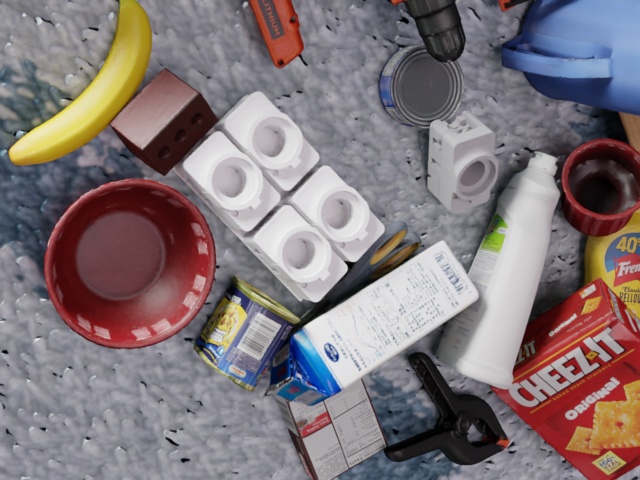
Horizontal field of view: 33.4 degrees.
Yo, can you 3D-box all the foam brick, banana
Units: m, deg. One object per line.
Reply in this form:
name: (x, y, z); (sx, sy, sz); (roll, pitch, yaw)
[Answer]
foam brick: (-0.145, -0.110, 0.994); (0.078, 0.051, 0.053); (-47, 153, -8)
banana: (-0.208, -0.142, 0.983); (0.069, 0.037, 0.198); (30, 86, -7)

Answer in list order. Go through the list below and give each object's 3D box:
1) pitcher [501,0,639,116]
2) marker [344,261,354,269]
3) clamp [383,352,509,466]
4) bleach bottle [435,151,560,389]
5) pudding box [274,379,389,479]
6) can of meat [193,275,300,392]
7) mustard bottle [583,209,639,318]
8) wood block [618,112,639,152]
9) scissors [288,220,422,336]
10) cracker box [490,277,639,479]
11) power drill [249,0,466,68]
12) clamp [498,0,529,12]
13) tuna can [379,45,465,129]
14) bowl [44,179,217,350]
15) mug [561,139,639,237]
pitcher: (0.307, -0.186, 1.076); (0.145, 0.243, 0.149); (38, 91, -26)
marker: (-0.007, 0.001, 1.101); (0.121, 0.020, 0.020); (26, 89, -25)
clamp: (0.140, 0.212, 1.180); (0.171, 0.039, 0.120); (35, 75, -28)
bleach bottle: (0.204, 0.027, 1.149); (0.068, 0.103, 0.251); (20, 91, -18)
pudding box: (0.013, 0.191, 1.135); (0.090, 0.039, 0.113); (-27, 111, -18)
can of meat: (-0.074, 0.091, 1.045); (0.057, 0.102, 0.084); (32, 88, -23)
mustard bottle: (0.350, 0.028, 1.236); (0.096, 0.058, 0.192); (4, 98, -21)
wood block: (0.417, -0.084, 1.208); (0.206, 0.090, 0.090); (63, 30, -20)
scissors: (0.023, 0.043, 1.097); (0.201, 0.016, 0.096); (-33, 155, -16)
cracker box: (0.314, 0.167, 1.202); (0.164, 0.072, 0.213); (-37, 116, 22)
power drill: (0.032, -0.231, 1.017); (0.188, 0.057, 0.184); (-20, 108, 7)
clamp: (0.283, -0.293, 1.106); (0.210, 0.165, 0.036); (-26, 105, -6)
tuna can: (0.105, -0.160, 1.111); (0.086, 0.034, 0.086); (-4, 101, -22)
bowl: (-0.183, 0.019, 1.010); (0.161, 0.055, 0.162); (-4, 101, -22)
mug: (0.321, -0.053, 1.170); (0.117, 0.081, 0.093); (-3, 72, 6)
